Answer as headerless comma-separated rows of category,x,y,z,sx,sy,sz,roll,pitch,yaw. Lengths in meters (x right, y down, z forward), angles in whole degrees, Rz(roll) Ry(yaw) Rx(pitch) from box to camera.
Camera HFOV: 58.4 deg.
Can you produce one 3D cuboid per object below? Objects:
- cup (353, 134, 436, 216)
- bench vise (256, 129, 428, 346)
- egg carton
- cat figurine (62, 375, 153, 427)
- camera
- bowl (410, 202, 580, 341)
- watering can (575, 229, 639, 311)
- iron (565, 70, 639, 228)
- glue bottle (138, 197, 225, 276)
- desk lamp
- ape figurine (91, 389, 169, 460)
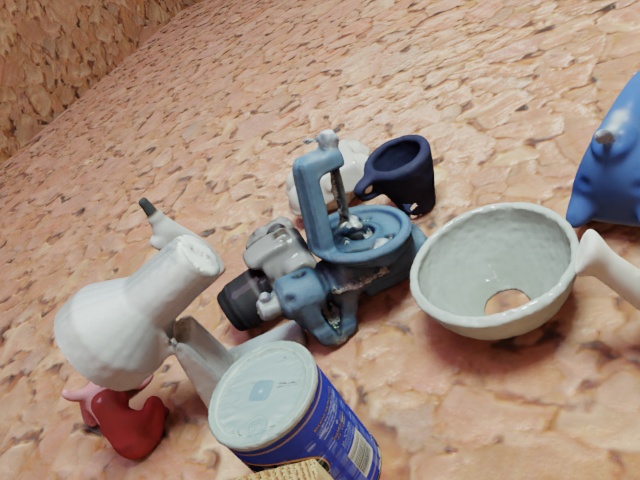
cup,0.107,-0.071,0.764,0.118,0.095,0.091,-38,34,-8
bench vise,0.013,0.005,0.630,0.121,0.220,0.208,15,56,48
egg carton,0.018,-0.092,0.887,0.150,0.070,0.107,-27,34,8
cat figurine,-0.289,0.167,0.758,0.067,0.118,0.128,-6,41,33
camera,-0.073,0.045,0.756,0.137,0.101,0.142,-34,33,-2
bowl,0.180,0.042,0.579,0.167,0.075,0.167,-21,35,16
watering can,0.286,0.013,0.423,0.172,0.195,0.101,-23,35,14
iron,0.347,-0.124,0.597,0.118,0.142,0.259,12,53,47
glue bottle,-0.216,0.004,0.858,0.078,0.174,0.037,-45,36,-19
desk lamp,-0.148,0.102,0.640,0.203,0.214,0.117,-27,34,7
ape figurine,-0.232,0.210,0.680,0.077,0.092,0.076,-15,37,24
